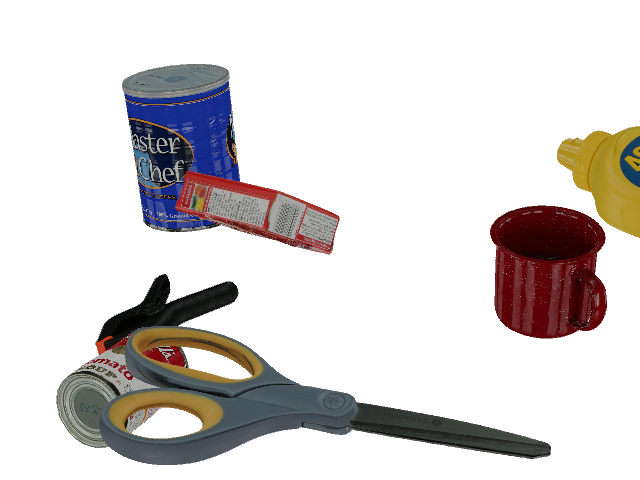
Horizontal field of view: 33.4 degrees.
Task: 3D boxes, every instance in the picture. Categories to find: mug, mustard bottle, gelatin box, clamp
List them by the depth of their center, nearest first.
[{"bbox_3d":[0.232,-0.029,0.668,0.096,0.058,0.192,-31,39,-33],"label":"mustard bottle"},{"bbox_3d":[-0.040,-0.017,0.702,0.073,0.030,0.089,15,-3,29],"label":"gelatin box"},{"bbox_3d":[0.195,0.033,0.888,0.093,0.081,0.117,-20,34,-25],"label":"mug"},{"bbox_3d":[-0.171,0.083,1.166,0.120,0.039,0.171,-6,25,31],"label":"clamp"}]

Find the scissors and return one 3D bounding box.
[{"bbox_3d":[-0.009,0.084,0.469,0.202,0.016,0.096,17,34,22],"label":"scissors"}]

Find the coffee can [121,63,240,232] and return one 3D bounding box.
[{"bbox_3d":[-0.133,-0.092,1.044,0.103,0.140,0.103,-4,23,2],"label":"coffee can"}]

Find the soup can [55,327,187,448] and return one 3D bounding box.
[{"bbox_3d":[-0.165,0.122,0.892,0.069,0.068,0.102,0,16,23],"label":"soup can"}]
